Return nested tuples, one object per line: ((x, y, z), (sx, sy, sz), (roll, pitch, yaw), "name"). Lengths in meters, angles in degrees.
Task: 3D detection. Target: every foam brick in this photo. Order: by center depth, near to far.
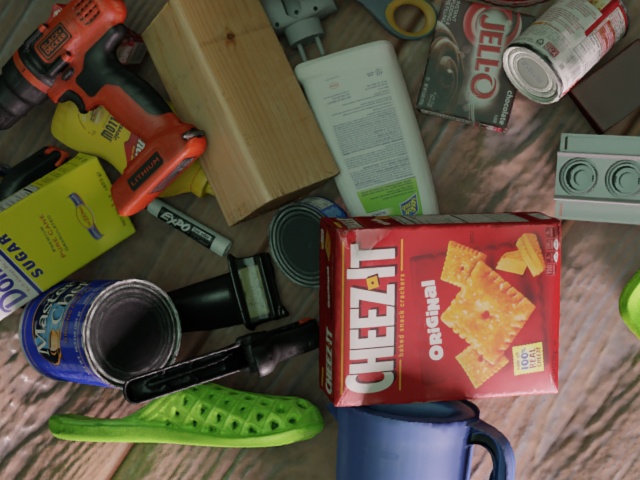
((0.276, -0.140, 0.988), (0.078, 0.051, 0.053), (-36, 87, 9), "foam brick")

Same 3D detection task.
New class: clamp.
((-0.070, 0.107, 0.986), (0.165, 0.209, 0.036), (-16, 90, 26), "clamp")
((-0.309, -0.018, 1.070), (0.039, 0.120, 0.171), (19, 90, 29), "clamp")

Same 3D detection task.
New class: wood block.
((-0.076, -0.130, 1.015), (0.090, 0.090, 0.206), (-23, 86, -33), "wood block")

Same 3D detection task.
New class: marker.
((-0.144, -0.021, 1.083), (0.121, 0.020, 0.020), (30, 96, 8), "marker")

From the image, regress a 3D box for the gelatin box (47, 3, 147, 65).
((-0.219, -0.204, 1.055), (0.073, 0.089, 0.030), (33, 106, 8), "gelatin box")

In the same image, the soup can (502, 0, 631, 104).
((0.223, -0.180, 0.968), (0.068, 0.068, 0.102), (45, 72, 6), "soup can")

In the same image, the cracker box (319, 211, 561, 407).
((0.110, 0.061, 0.970), (0.213, 0.072, 0.164), (-2, 99, -12), "cracker box")

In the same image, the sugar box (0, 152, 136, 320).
((-0.276, -0.001, 1.036), (0.176, 0.048, 0.093), (-37, 117, -25), "sugar box")

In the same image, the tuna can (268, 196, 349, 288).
((-0.007, 0.001, 1.033), (0.086, 0.033, 0.086), (15, 115, 33), "tuna can")

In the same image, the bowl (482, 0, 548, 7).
((0.186, -0.304, 0.998), (0.162, 0.055, 0.162), (0, 91, 10), "bowl")

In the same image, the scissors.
((0.029, -0.222, 1.013), (0.201, 0.016, 0.096), (-18, 101, -11), "scissors")

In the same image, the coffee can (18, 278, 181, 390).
((-0.213, 0.089, 1.023), (0.141, 0.102, 0.103), (-4, 91, 51), "coffee can")

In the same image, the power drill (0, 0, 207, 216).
((-0.211, -0.116, 0.991), (0.185, 0.057, 0.187), (-40, 89, 18), "power drill")

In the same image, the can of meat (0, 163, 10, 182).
((-0.360, -0.037, 1.089), (0.057, 0.084, 0.102), (23, 96, 9), "can of meat")

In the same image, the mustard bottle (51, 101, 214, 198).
((-0.169, -0.098, 1.065), (0.192, 0.058, 0.096), (33, 101, 7), "mustard bottle")

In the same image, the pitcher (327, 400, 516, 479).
((0.082, 0.265, 0.994), (0.144, 0.149, 0.243), (2, 96, -17), "pitcher")

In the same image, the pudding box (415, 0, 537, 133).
((0.148, -0.167, 1.016), (0.090, 0.039, 0.113), (15, 94, 9), "pudding box")

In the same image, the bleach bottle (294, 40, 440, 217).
((0.056, -0.057, 1.025), (0.103, 0.068, 0.251), (-15, 91, 11), "bleach bottle")
